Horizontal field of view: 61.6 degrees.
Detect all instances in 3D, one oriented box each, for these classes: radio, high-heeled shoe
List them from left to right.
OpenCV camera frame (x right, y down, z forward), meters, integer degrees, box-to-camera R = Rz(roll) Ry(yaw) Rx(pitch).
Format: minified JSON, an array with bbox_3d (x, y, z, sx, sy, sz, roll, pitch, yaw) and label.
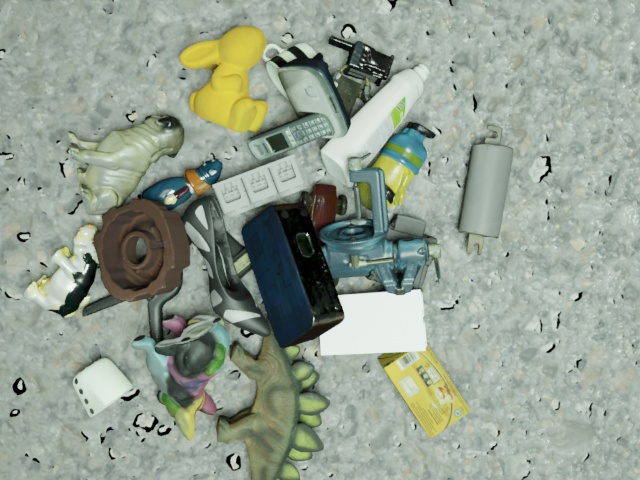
[{"bbox_3d":[-0.148,0.043,0.923,0.249,0.086,0.145,40,111,6],"label":"high-heeled shoe"},{"bbox_3d":[-0.049,0.056,0.918,0.073,0.131,0.229,-10,72,-38],"label":"radio"}]

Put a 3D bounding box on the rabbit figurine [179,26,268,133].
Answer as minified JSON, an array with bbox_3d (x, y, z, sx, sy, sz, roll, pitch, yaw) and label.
[{"bbox_3d":[-0.152,-0.287,0.931,0.162,0.122,0.173,29,112,15],"label":"rabbit figurine"}]

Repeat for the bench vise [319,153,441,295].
[{"bbox_3d":[0.093,-0.023,0.909,0.224,0.129,0.240,0,111,19],"label":"bench vise"}]

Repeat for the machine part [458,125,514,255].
[{"bbox_3d":[0.312,-0.091,1.010,0.079,0.079,0.243,9,92,-6],"label":"machine part"}]

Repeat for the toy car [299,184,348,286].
[{"bbox_3d":[-0.002,-0.003,0.996,0.089,0.053,0.202,3,98,-11],"label":"toy car"}]

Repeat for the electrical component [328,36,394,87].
[{"bbox_3d":[0.068,-0.325,0.970,0.119,0.075,0.047,18,91,-11],"label":"electrical component"}]

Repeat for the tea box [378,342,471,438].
[{"bbox_3d":[0.198,0.276,1.028,0.098,0.068,0.169,-32,97,-2],"label":"tea box"}]

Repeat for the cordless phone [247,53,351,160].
[{"bbox_3d":[-0.053,-0.217,0.904,0.184,0.089,0.146,-22,133,10],"label":"cordless phone"}]

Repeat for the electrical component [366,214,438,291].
[{"bbox_3d":[0.153,0.021,1.012,0.115,0.058,0.134,12,93,-8],"label":"electrical component"}]

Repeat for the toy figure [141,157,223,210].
[{"bbox_3d":[-0.241,-0.098,0.962,0.154,0.057,0.064,-25,66,-2],"label":"toy figure"}]

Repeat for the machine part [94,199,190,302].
[{"bbox_3d":[-0.301,0.017,0.910,0.180,0.056,0.179,1,92,24],"label":"machine part"}]

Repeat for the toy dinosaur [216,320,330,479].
[{"bbox_3d":[-0.089,0.339,0.985,0.199,0.105,0.471,9,92,-6],"label":"toy dinosaur"}]

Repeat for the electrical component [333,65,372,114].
[{"bbox_3d":[0.044,-0.269,0.971,0.102,0.045,0.078,21,99,-35],"label":"electrical component"}]

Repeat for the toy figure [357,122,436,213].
[{"bbox_3d":[0.136,-0.133,0.989,0.089,0.082,0.180,28,95,4],"label":"toy figure"}]

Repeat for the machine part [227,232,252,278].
[{"bbox_3d":[-0.176,0.012,0.989,0.084,0.039,0.139,-43,99,7],"label":"machine part"}]

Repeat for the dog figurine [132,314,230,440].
[{"bbox_3d":[-0.220,0.243,0.937,0.192,0.108,0.219,-2,115,29],"label":"dog figurine"}]

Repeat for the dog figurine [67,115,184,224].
[{"bbox_3d":[-0.325,-0.125,0.942,0.190,0.121,0.172,-12,130,-22],"label":"dog figurine"}]

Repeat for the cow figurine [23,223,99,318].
[{"bbox_3d":[-0.430,0.055,0.950,0.098,0.068,0.167,39,93,-13],"label":"cow figurine"}]
